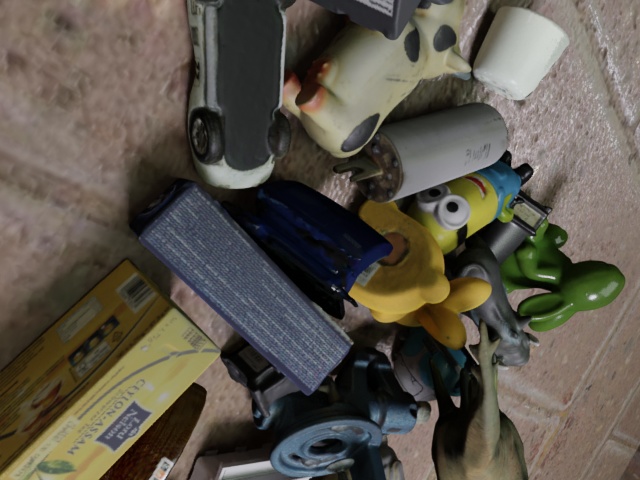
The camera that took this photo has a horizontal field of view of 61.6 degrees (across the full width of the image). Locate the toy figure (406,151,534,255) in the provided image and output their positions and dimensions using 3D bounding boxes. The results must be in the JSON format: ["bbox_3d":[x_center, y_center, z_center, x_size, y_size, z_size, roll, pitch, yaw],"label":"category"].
[{"bbox_3d":[0.181,-0.044,0.652,0.180,0.082,0.089,-29,126,-31],"label":"toy figure"}]

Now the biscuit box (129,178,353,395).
[{"bbox_3d":[-0.063,0.039,0.447,0.063,0.059,0.202,-47,113,-13],"label":"biscuit box"}]

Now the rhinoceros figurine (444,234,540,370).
[{"bbox_3d":[0.217,0.081,0.679,0.073,0.112,0.190,-34,118,-6],"label":"rhinoceros figurine"}]

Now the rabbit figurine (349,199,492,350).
[{"bbox_3d":[0.103,0.047,0.598,0.122,0.163,0.173,-60,155,-17],"label":"rabbit figurine"}]

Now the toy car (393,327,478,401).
[{"bbox_3d":[0.154,0.171,0.734,0.103,0.109,0.161,-35,147,8],"label":"toy car"}]

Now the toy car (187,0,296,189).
[{"bbox_3d":[-0.062,-0.137,0.409,0.073,0.056,0.201,-9,116,-31],"label":"toy car"}]

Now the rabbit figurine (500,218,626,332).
[{"bbox_3d":[0.333,0.050,0.768,0.121,0.170,0.159,34,87,-45],"label":"rabbit figurine"}]

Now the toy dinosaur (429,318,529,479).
[{"bbox_3d":[0.159,0.217,0.544,0.105,0.198,0.470,-8,152,5],"label":"toy dinosaur"}]

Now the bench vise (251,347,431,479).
[{"bbox_3d":[0.040,0.231,0.572,0.223,0.241,0.129,21,124,-31],"label":"bench vise"}]

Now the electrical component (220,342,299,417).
[{"bbox_3d":[-0.032,0.116,0.550,0.119,0.075,0.047,-32,129,-20],"label":"electrical component"}]

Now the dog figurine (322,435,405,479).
[{"bbox_3d":[0.008,0.342,0.697,0.190,0.121,0.172,0,78,-23],"label":"dog figurine"}]

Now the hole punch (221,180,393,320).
[{"bbox_3d":[-0.001,-0.001,0.472,0.092,0.142,0.115,-49,163,-9],"label":"hole punch"}]

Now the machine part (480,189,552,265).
[{"bbox_3d":[0.250,-0.005,0.744,0.139,0.084,0.039,-57,178,9],"label":"machine part"}]

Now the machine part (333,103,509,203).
[{"bbox_3d":[0.118,-0.095,0.570,0.243,0.079,0.079,-19,123,-33],"label":"machine part"}]

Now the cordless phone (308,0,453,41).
[{"bbox_3d":[0.075,-0.247,0.407,0.184,0.147,0.088,-40,149,-20],"label":"cordless phone"}]

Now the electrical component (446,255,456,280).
[{"bbox_3d":[0.164,0.045,0.723,0.063,0.021,0.093,-12,118,-37],"label":"electrical component"}]

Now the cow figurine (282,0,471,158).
[{"bbox_3d":[0.062,-0.157,0.484,0.195,0.086,0.127,-50,136,-6],"label":"cow figurine"}]

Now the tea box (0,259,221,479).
[{"bbox_3d":[-0.173,0.108,0.406,0.169,0.098,0.068,-45,133,-13],"label":"tea box"}]
